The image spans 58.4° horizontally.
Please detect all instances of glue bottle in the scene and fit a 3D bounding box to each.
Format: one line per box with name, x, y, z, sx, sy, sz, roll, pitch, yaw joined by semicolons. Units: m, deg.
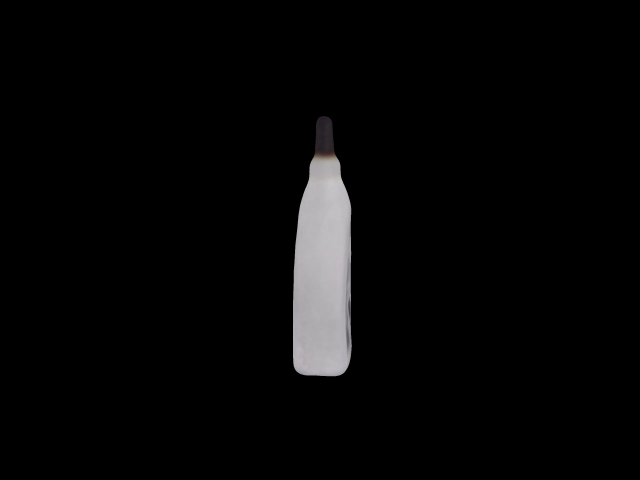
glue bottle;0.004;0.001;0.400;0.037;0.173;0.078;0;4;7
